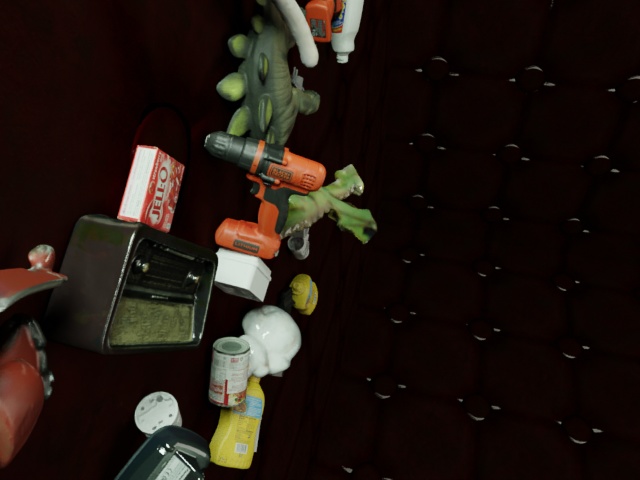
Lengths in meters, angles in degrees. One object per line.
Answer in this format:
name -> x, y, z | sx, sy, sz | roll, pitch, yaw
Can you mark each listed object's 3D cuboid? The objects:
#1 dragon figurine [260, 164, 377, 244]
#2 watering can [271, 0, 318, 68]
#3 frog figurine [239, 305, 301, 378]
dragon figurine -> 0.003, -0.055, 1.085 | 0.420, 0.243, 0.119 | -69, 169, -52
watering can -> -0.074, -0.380, 0.668 | 0.229, 0.103, 0.342 | -62, 139, -58
frog figurine -> -0.114, 0.204, 1.030 | 0.138, 0.122, 0.160 | 68, 20, 6
